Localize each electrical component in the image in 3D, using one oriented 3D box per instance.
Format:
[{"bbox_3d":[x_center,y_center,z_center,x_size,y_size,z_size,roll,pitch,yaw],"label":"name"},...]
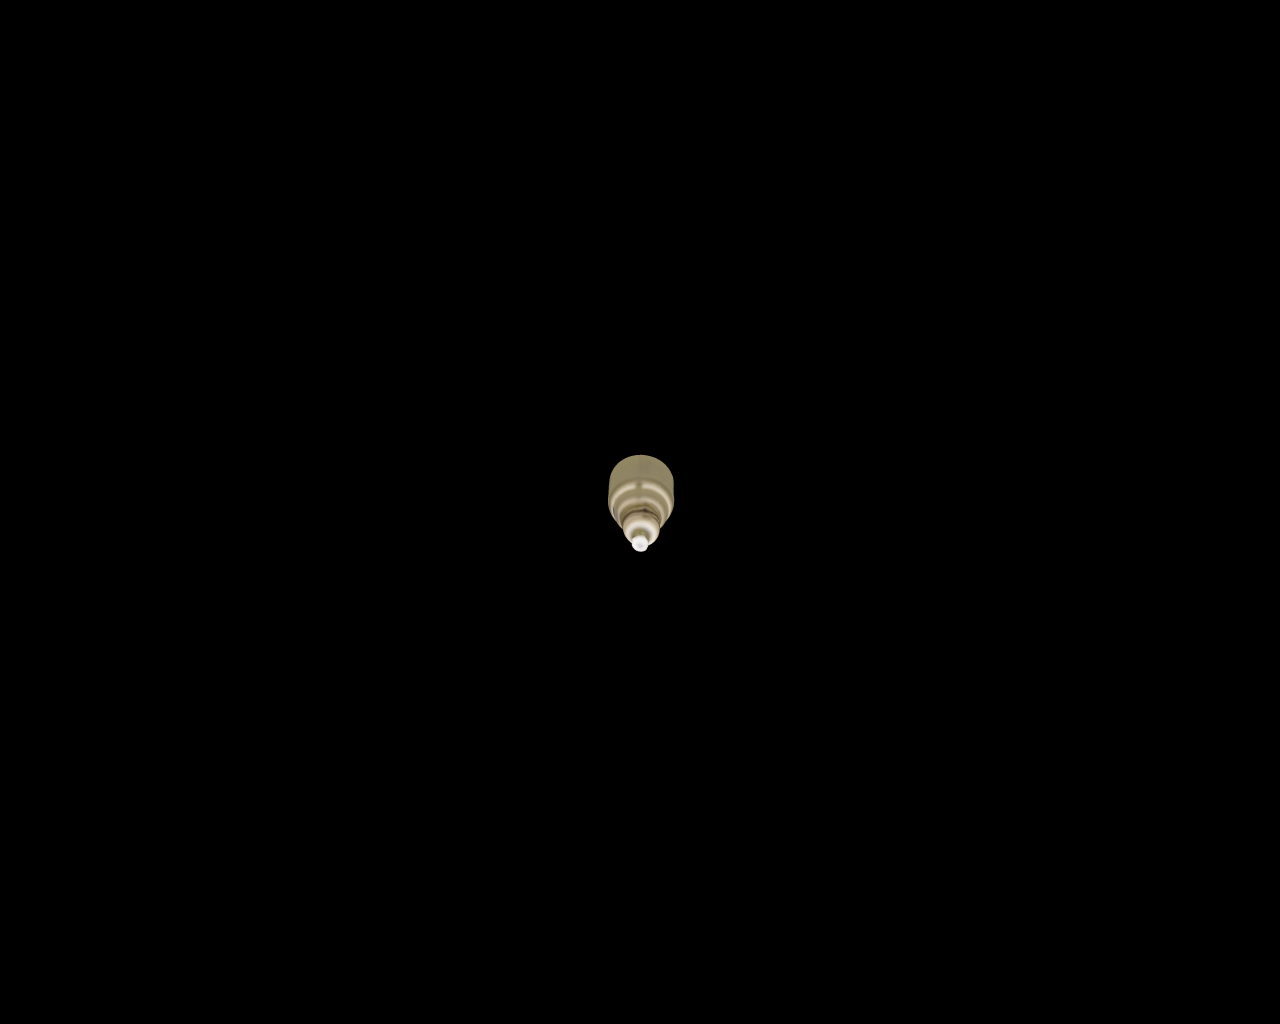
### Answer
[{"bbox_3d":[0.001,-0.003,0.650,0.040,0.040,0.078,0,34,0],"label":"electrical component"}]
